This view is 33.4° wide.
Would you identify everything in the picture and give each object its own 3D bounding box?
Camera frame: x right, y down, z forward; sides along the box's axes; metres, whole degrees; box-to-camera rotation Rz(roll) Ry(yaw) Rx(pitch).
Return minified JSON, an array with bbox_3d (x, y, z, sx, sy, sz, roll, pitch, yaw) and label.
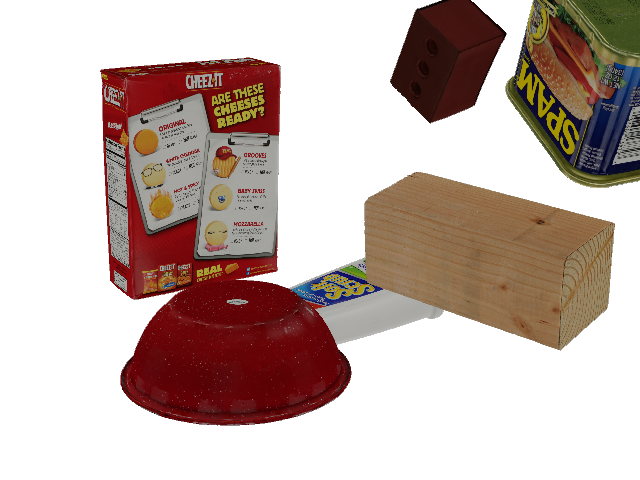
[{"bbox_3d":[0.096,-0.139,0.816,0.051,0.053,0.078,-26,-28,-30],"label":"foam brick"},{"bbox_3d":[0.012,0.080,1.194,0.250,0.068,0.103,-19,35,-26],"label":"bleach bottle"},{"bbox_3d":[0.148,0.012,0.968,0.206,0.090,0.090,18,33,37],"label":"wood block"},{"bbox_3d":[-0.058,0.068,0.739,0.162,0.055,0.162,0,17,0],"label":"bowl"},{"bbox_3d":[0.149,-0.094,0.576,0.057,0.084,0.102,-11,48,-15],"label":"can of meat"},{"bbox_3d":[-0.125,-0.064,1.039,0.163,0.214,0.072,-11,21,-32],"label":"cracker box"}]
